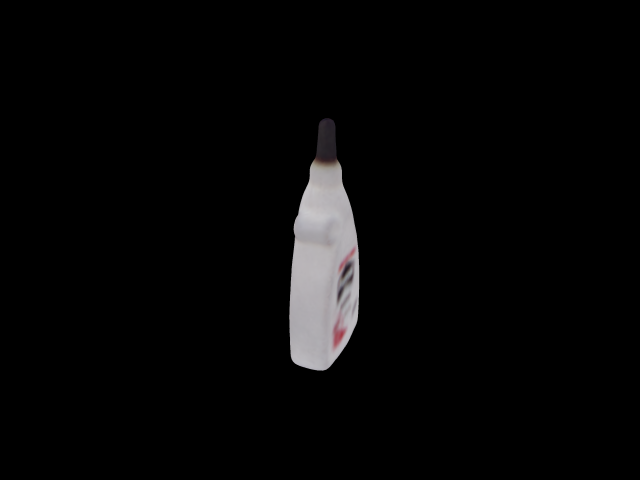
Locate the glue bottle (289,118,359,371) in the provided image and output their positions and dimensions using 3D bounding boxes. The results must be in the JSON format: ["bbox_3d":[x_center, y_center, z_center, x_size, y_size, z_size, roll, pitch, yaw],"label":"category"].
[{"bbox_3d":[0.004,0.001,0.400,0.037,0.173,0.078,8,28,16],"label":"glue bottle"}]
